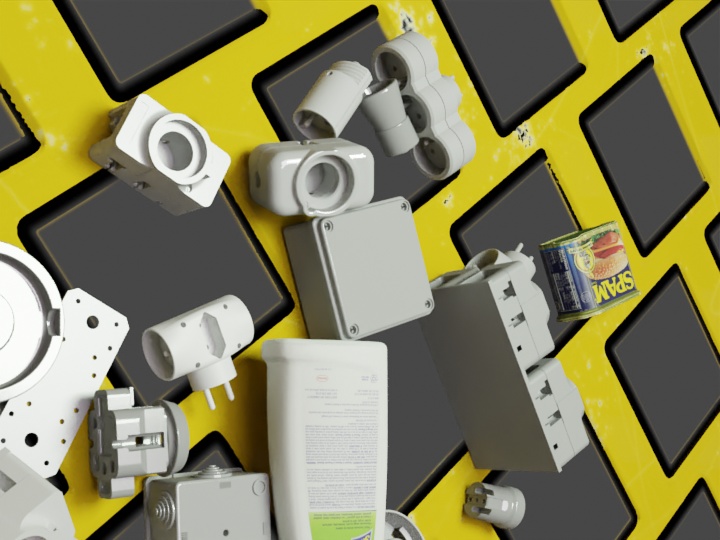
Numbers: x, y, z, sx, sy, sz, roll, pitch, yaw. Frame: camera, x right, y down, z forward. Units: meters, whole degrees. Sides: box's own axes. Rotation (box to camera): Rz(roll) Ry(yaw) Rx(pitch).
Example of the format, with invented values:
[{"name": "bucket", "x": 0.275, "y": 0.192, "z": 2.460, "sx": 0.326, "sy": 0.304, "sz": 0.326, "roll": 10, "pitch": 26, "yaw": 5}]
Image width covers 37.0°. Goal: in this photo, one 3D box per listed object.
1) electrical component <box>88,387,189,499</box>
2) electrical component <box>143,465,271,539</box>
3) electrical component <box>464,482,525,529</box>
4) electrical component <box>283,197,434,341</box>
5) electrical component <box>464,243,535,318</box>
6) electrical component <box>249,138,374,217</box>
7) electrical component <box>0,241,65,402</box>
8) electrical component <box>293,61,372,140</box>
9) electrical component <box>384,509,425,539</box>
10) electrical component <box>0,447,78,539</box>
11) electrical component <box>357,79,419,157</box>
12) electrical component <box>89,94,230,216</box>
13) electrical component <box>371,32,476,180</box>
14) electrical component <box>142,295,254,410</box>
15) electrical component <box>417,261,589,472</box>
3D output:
[{"name": "electrical component", "x": -0.163, "y": 0.125, "z": 0.792, "sx": 0.057, "sy": 0.058, "sz": 0.078, "roll": 0, "pitch": 83, "yaw": -36}, {"name": "electrical component", "x": -0.115, "y": 0.200, "z": 0.825, "sx": 0.100, "sy": 0.048, "sz": 0.099, "roll": 2, "pitch": 82, "yaw": -39}, {"name": "electrical component", "x": 0.128, "y": 0.223, "z": 1.025, "sx": 0.046, "sy": 0.040, "sz": 0.040, "roll": 20, "pitch": 72, "yaw": -29}, {"name": "electrical component", "x": 0.000, "y": 0.000, "z": 0.942, "sx": 0.109, "sy": 0.056, "sz": 0.108, "roll": -17, "pitch": 94, "yaw": -39}, {"name": "electrical component", "x": 0.149, "y": 0.008, "z": 1.069, "sx": 0.077, "sy": 0.043, "sz": 0.079, "roll": 49, "pitch": 57, "yaw": -23}, {"name": "electrical component", "x": -0.038, "y": -0.078, "z": 0.900, "sx": 0.095, "sy": 0.059, "sz": 0.053, "roll": -8, "pitch": 108, "yaw": -24}, {"name": "electrical component", "x": -0.262, "y": 0.036, "z": 0.722, "sx": 0.108, "sy": 0.060, "sz": 0.108, "roll": 7, "pitch": 79, "yaw": -38}, {"name": "electrical component", "x": -0.021, "y": -0.155, "z": 0.955, "sx": 0.043, "sy": 0.043, "sz": 0.081, "roll": 45, "pitch": 58, "yaw": -25}, {"name": "electrical component", "x": 0.012, "y": 0.257, "z": 0.925, "sx": 0.099, "sy": 0.064, "sz": 0.099, "roll": 21, "pitch": 57, "yaw": -36}, {"name": "electrical component", "x": -0.223, "y": 0.201, "z": 0.680, "sx": 0.089, "sy": 0.062, "sz": 0.150, "roll": -40, "pitch": 144, "yaw": -35}, {"name": "electrical component", "x": 0.027, "y": -0.138, "z": 0.994, "sx": 0.044, "sy": 0.044, "sz": 0.065, "roll": -42, "pitch": 114, "yaw": -35}, {"name": "electrical component", "x": -0.152, "y": -0.088, "z": 0.832, "sx": 0.089, "sy": 0.056, "sz": 0.050, "roll": 36, "pitch": 63, "yaw": -30}, {"name": "electrical component", "x": 0.071, "y": -0.162, "z": 1.025, "sx": 0.074, "sy": 0.052, "sz": 0.138, "roll": -36, "pitch": 106, "yaw": -37}, {"name": "electrical component", "x": -0.121, "y": 0.069, "z": 0.843, "sx": 0.077, "sy": 0.043, "sz": 0.079, "roll": -24, "pitch": 100, "yaw": -39}, {"name": "electrical component", "x": 0.132, "y": 0.090, "z": 1.004, "sx": 0.060, "sy": 0.105, "sz": 0.186, "roll": -29, "pitch": 102, "yaw": -38}]
